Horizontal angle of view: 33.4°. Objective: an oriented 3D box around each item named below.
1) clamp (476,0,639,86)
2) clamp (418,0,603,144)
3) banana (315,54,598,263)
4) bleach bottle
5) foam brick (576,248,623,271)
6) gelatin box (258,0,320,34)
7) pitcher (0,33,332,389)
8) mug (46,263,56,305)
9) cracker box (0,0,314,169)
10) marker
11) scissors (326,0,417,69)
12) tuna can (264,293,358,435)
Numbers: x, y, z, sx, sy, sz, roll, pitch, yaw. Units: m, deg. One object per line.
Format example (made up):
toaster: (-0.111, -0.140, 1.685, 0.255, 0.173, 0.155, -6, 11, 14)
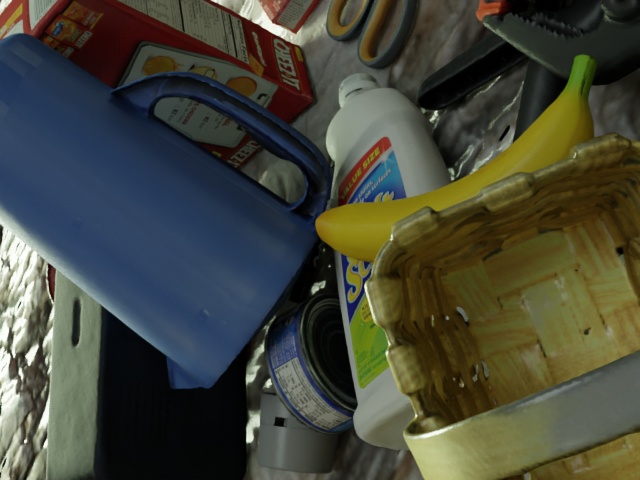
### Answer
clamp: (0.168, -0.118, 0.543, 0.210, 0.036, 0.164, -5, 93, 51)
clamp: (0.128, -0.124, 0.646, 0.120, 0.039, 0.171, 37, 102, 42)
banana: (0.075, -0.024, 0.587, 0.198, 0.037, 0.069, -29, 41, 32)
bleach bottle: (0.045, -0.002, 0.679, 0.103, 0.068, 0.251, -40, 48, 33)
foam brick: (0.135, 0.002, 0.582, 0.053, 0.051, 0.078, 14, 88, 50)
gelatin box: (-0.025, -0.221, 0.857, 0.073, 0.030, 0.089, -51, 45, 23)
pitcher: (-0.121, -0.032, 0.691, 0.149, 0.243, 0.145, -56, 4, -30)
mug: (-0.173, 0.020, 0.880, 0.082, 0.117, 0.093, -20, 40, 38)
cracker box: (-0.140, -0.120, 0.810, 0.164, 0.213, 0.072, -37, 49, 34)
marker: (-0.005, 0.001, 0.766, 0.020, 0.020, 0.121, 22, 94, 50)
scissors: (0.055, -0.222, 0.778, 0.096, 0.016, 0.202, 14, 87, 50)
tuna can: (0.007, 0.077, 0.675, 0.034, 0.086, 0.086, -34, 54, 35)
